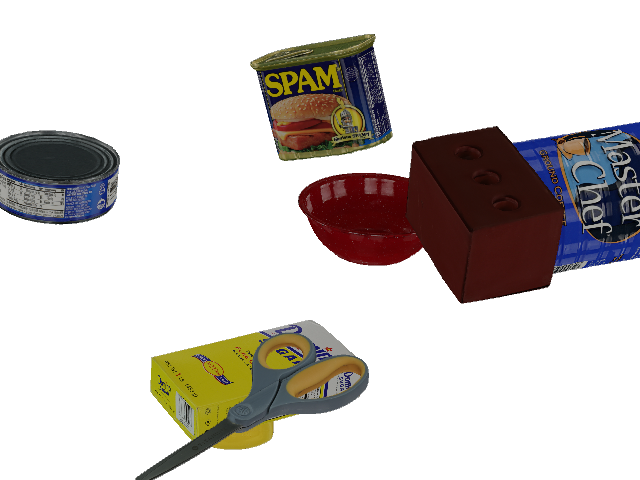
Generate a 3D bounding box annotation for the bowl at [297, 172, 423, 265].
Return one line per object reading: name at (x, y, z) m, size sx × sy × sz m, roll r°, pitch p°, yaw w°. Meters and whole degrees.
bowl at (0.055, -0.017, 1.139) m, size 0.162 × 0.055 × 0.162 m, roll 2°, pitch 26°, yaw -1°

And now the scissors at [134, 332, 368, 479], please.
scissors at (-0.059, 0.113, 0.764) m, size 0.201 × 0.016 × 0.096 m, roll -15°, pitch 35°, yaw -28°

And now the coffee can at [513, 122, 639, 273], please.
coffee can at (0.192, -0.030, 0.792) m, size 0.140 × 0.103 × 0.103 m, roll -10°, pitch 1°, yaw -8°

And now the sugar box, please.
sugar box at (-0.057, 0.125, 0.983) m, size 0.175 × 0.048 × 0.093 m, roll -14°, pitch 32°, yaw -31°

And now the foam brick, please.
foam brick at (0.083, -0.014, 0.558) m, size 0.053 × 0.051 × 0.078 m, roll -11°, pitch 43°, yaw -16°

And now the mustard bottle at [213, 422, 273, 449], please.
mustard bottle at (-0.108, 0.185, 1.350) m, size 0.096 × 0.058 × 0.191 m, roll -2°, pitch 26°, yaw -2°

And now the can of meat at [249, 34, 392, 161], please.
can of meat at (0.003, -0.114, 0.864) m, size 0.102 × 0.084 × 0.057 m, roll -3°, pitch 21°, yaw 31°

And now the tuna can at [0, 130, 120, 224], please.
tuna can at (-0.182, -0.044, 0.735) m, size 0.086 × 0.034 × 0.086 m, roll 8°, pitch 27°, yaw -4°
